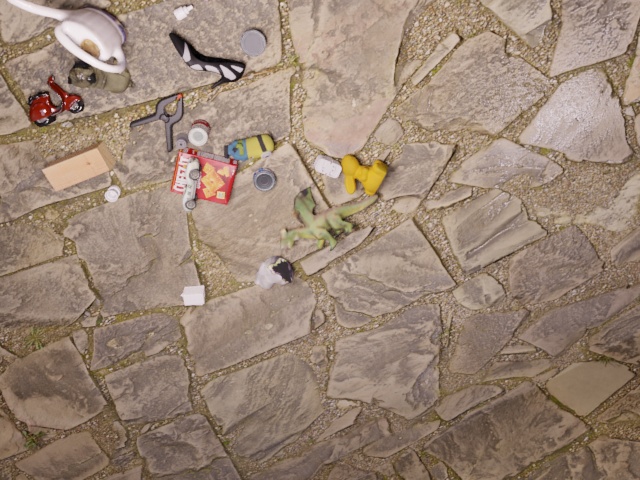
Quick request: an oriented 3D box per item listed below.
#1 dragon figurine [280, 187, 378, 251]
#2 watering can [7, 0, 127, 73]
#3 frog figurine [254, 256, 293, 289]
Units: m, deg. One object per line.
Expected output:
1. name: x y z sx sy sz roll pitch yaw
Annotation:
1. dragon figurine: 0.006 -0.101 1.997 0.241 0.123 0.409 43 95 -15
2. watering can: -0.728 -0.643 1.551 0.344 0.230 0.102 36 126 -22
3. frog figurine: -0.190 0.138 2.098 0.136 0.125 0.157 22 149 -27
